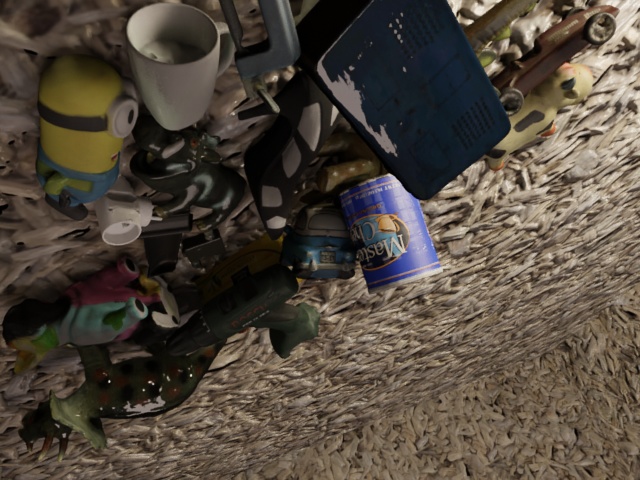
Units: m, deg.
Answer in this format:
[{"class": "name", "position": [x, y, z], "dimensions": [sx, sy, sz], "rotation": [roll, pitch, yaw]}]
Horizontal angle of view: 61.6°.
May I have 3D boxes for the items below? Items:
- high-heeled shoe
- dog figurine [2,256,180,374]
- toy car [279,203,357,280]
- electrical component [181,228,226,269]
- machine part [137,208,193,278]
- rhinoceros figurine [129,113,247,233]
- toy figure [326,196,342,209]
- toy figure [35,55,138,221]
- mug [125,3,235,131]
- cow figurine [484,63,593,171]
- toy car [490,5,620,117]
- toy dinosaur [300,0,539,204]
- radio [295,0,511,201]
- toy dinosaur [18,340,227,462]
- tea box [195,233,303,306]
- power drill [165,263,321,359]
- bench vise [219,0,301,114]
[{"class": "high-heeled shoe", "position": [-0.023, -0.102, 0.691], "dimensions": [0.145, 0.086, 0.248], "rotation": [-16, 141, -9]}, {"class": "dog figurine", "position": [-0.341, 0.120, 0.789], "dimensions": [0.219, 0.108, 0.191], "rotation": [-24, 154, 5]}, {"class": "toy car", "position": [-0.002, -0.002, 0.779], "dimensions": [0.109, 0.102, 0.162], "rotation": [1, -173, -8]}, {"class": "electrical component", "position": [-0.179, 0.010, 0.819], "dimensions": [0.063, 0.021, 0.094], "rotation": [-19, 151, -11]}, {"class": "machine part", "position": [-0.219, -0.001, 0.755], "dimensions": [0.084, 0.039, 0.138], "rotation": [-15, 148, -30]}, {"class": "rhinoceros figurine", "position": [-0.156, -0.080, 0.640], "dimensions": [0.112, 0.073, 0.190], "rotation": [-31, 151, 11]}, {"class": "toy figure", "position": [0.031, -0.047, 0.858], "dimensions": [0.154, 0.058, 0.064], "rotation": [-36, 149, 18]}, {"class": "toy figure", "position": [-0.241, -0.097, 0.537], "dimensions": [0.089, 0.082, 0.180], "rotation": [-1, 145, -41]}, {"class": "mug", "position": [-0.134, -0.166, 0.526], "dimensions": [0.109, 0.081, 0.107], "rotation": [-40, 168, -31]}, {"class": "cow figurine", "position": [0.321, -0.200, 0.823], "dimensions": [0.195, 0.085, 0.127], "rotation": [-34, 157, 14]}, {"class": "toy car", "position": [0.299, -0.245, 0.724], "dimensions": [0.202, 0.089, 0.053], "rotation": [-40, 109, 21]}, {"class": "toy dinosaur", "position": [0.124, -0.174, 0.691], "dimensions": [0.198, 0.105, 0.471], "rotation": [-7, 156, -44]}, {"class": "radio", "position": [0.084, -0.149, 0.526], "dimensions": [0.131, 0.073, 0.229], "rotation": [-42, 131, 8]}, {"class": "toy dinosaur", "position": [-0.304, 0.246, 0.930], "dimensions": [0.405, 0.192, 0.131], "rotation": [-9, 149, -26]}, {"class": "tea box", "position": [-0.113, 0.064, 0.912], "dimensions": [0.170, 0.068, 0.098], "rotation": [-31, 149, 11]}, {"class": "power drill", "position": [-0.110, 0.135, 0.890], "dimensions": [0.232, 0.086, 0.207], "rotation": [-38, 139, 14]}, {"class": "bench vise", "position": [-0.059, -0.226, 0.403], "dimensions": [0.224, 0.129, 0.240], "rotation": [-17, 128, -1]}]
